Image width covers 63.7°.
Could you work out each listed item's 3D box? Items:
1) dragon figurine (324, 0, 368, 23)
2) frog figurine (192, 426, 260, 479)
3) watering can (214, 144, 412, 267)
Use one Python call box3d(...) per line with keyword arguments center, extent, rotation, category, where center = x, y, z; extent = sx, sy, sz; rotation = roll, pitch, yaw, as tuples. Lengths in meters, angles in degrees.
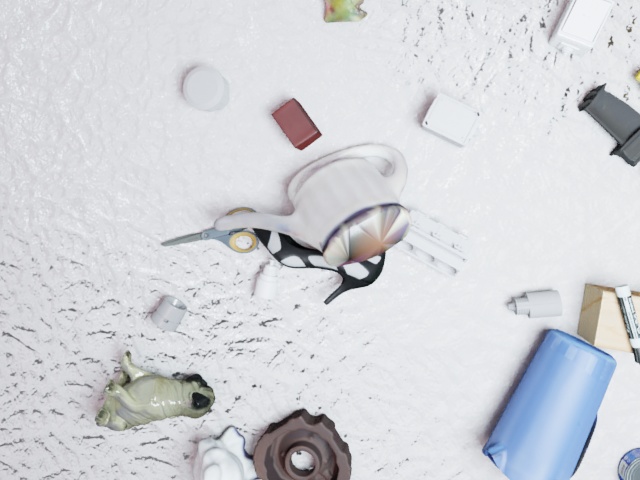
box3d(center=(0.151, -0.537, 0.886), extent=(0.408, 0.124, 0.241), rotation=(-38, 102, 11), category="dragon figurine")
box3d(center=(-0.182, 0.423, 0.914), extent=(0.122, 0.160, 0.137), rotation=(-13, 90, 13), category="frog figurine")
box3d(center=(0.003, -0.043, 0.861), extent=(0.348, 0.102, 0.229), rotation=(-28, 48, -3), category="watering can")
